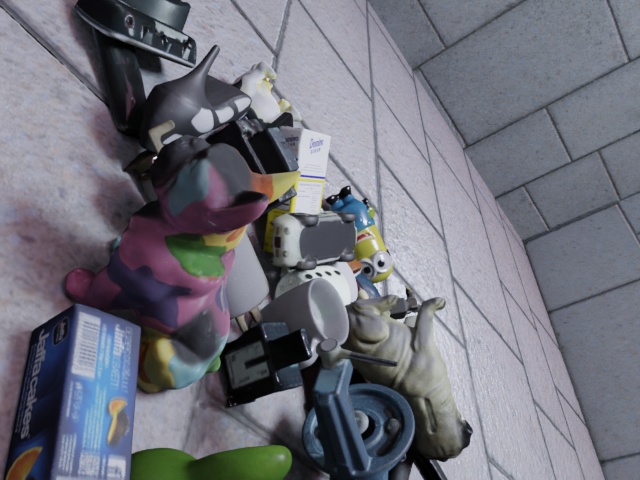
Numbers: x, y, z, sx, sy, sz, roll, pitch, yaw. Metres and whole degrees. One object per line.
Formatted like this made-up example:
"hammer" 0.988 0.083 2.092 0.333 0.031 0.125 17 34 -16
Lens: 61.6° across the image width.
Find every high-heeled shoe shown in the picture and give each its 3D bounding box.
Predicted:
"high-heeled shoe" -0.157 -0.144 0.670 0.086 0.145 0.248 30 -9 -1

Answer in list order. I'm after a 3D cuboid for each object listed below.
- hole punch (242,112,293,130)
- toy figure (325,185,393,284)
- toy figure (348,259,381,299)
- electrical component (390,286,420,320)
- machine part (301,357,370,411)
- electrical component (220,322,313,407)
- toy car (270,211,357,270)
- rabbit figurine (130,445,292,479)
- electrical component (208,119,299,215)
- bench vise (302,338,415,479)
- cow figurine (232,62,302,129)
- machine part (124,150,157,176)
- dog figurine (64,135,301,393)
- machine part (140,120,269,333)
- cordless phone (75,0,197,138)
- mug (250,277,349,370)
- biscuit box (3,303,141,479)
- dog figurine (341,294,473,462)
"hole punch" -0.093 -0.120 0.782 0.142 0.092 0.115 -64 155 -58
"toy figure" 0.075 -0.007 0.980 0.089 0.082 0.180 -13 75 -62
"toy figure" 0.056 0.067 0.897 0.058 0.064 0.154 -27 84 -27
"electrical component" 0.127 0.114 0.948 0.078 0.102 0.045 60 19 -70
"machine part" 0.044 0.210 0.737 0.179 0.056 0.179 42 32 -34
"electrical component" -0.051 0.124 0.566 0.047 0.119 0.075 12 52 -59
"toy car" -0.002 -0.002 0.746 0.201 0.056 0.073 -8 100 -61
"rabbit figurine" -0.084 0.218 0.407 0.170 0.159 0.121 35 44 -19
"electrical component" -0.094 -0.083 0.669 0.115 0.134 0.058 59 25 -4
"bench vise" 0.029 0.210 0.533 0.224 0.129 0.240 -58 141 -52
"cow figurine" -0.084 -0.188 0.852 0.167 0.098 0.068 57 -8 -27
"machine part" -0.161 -0.043 0.619 0.138 0.039 0.084 56 34 -18
"dog figurine" -0.100 0.021 0.459 0.191 0.219 0.108 58 29 -9
"machine part" -0.118 -0.004 0.563 0.079 0.079 0.243 -66 140 -59
"cordless phone" -0.210 -0.211 0.662 0.146 0.089 0.184 -2 79 -64
"mug" -0.031 0.110 0.633 0.080 0.107 0.110 44 35 -33
"biscuit box" -0.174 0.149 0.374 0.059 0.063 0.203 34 37 -44
"dog figurine" 0.092 0.176 0.671 0.121 0.172 0.190 92 -5 -64
